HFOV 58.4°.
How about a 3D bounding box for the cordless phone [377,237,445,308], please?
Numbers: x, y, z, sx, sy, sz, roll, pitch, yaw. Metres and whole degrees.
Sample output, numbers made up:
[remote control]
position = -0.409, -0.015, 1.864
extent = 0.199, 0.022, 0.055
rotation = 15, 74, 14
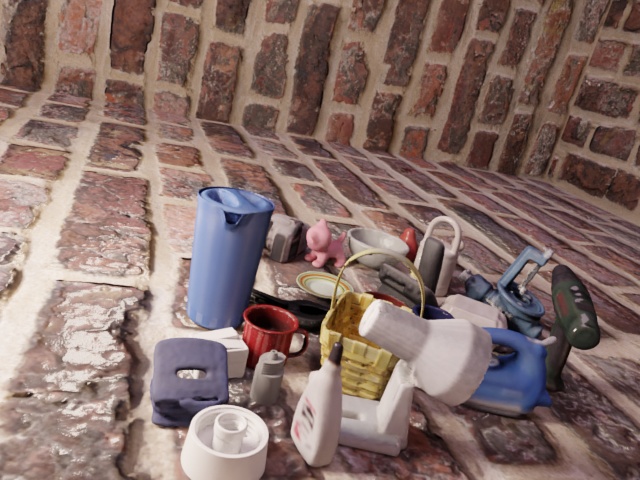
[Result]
[cordless phone]
position = 0.209, 0.066, 1.281
extent = 0.147, 0.185, 0.094
rotation = 29, 24, 37

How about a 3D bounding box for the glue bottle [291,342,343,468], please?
[glue bottle]
position = 0.004, 0.210, 0.758
extent = 0.037, 0.173, 0.078
rotation = 1, 23, -33

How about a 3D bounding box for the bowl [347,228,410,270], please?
[bowl]
position = 0.144, 0.031, 1.501
extent = 0.167, 0.075, 0.167
rotation = 13, 19, -4

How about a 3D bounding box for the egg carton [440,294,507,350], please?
[egg carton]
position = 0.328, 0.175, 1.237
extent = 0.150, 0.069, 0.107
rotation = 19, 20, 15

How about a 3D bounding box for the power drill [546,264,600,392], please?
[power drill]
position = 0.468, 0.176, 1.121
extent = 0.075, 0.208, 0.229
rotation = 14, 19, 1

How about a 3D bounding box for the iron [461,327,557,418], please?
[iron]
position = 0.282, 0.209, 1.002
extent = 0.258, 0.141, 0.118
rotation = 12, 19, -6

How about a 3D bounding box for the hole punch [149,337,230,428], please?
[hole punch]
position = -0.178, 0.196, 0.793
extent = 0.109, 0.091, 0.101
rotation = 6, 21, -21

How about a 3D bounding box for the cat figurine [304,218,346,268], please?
[cat figurine]
position = 0.013, 0.005, 1.417
extent = 0.128, 0.118, 0.067
rotation = -1, 24, -36

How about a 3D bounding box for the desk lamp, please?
[desk lamp]
position = 0.117, 0.195, 0.818
extent = 0.203, 0.213, 0.118
rotation = 12, 19, -4

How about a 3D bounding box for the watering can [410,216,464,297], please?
[watering can]
position = 0.296, 0.032, 1.424
extent = 0.100, 0.194, 0.173
rotation = 20, 20, 17

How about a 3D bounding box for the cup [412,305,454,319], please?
[cup]
position = 0.199, 0.186, 1.079
extent = 0.091, 0.095, 0.118
rotation = 22, 21, 23

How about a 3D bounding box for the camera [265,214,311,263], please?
[camera]
position = -0.108, -0.022, 1.433
extent = 0.136, 0.101, 0.143
rotation = 20, 20, 17

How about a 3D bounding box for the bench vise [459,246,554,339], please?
[bench vise]
position = 0.416, 0.101, 1.275
extent = 0.207, 0.220, 0.122
rotation = 18, 20, 12

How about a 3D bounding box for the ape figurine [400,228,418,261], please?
[ape figurine]
position = 0.244, 0.010, 1.603
extent = 0.078, 0.092, 0.076
rotation = 10, 20, -10
